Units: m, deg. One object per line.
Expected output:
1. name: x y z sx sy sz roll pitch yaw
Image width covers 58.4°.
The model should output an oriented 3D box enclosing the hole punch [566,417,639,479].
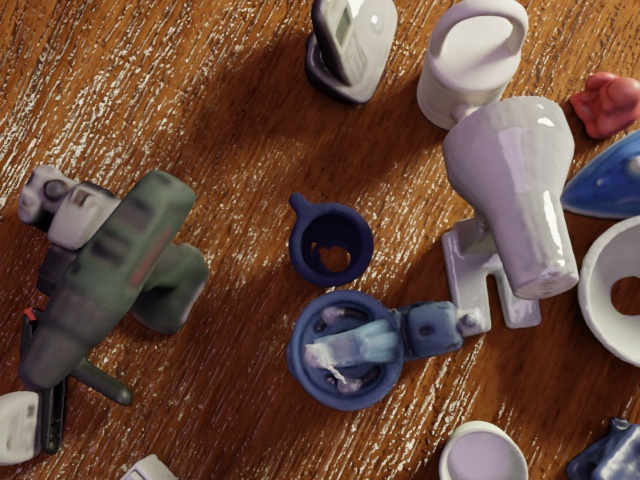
1. hole punch: 0.327 0.252 0.587 0.101 0.091 0.108 -37 79 -3

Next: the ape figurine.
1. ape figurine: 0.337 -0.160 0.658 0.076 0.092 0.078 17 82 7

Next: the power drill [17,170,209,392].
1. power drill: -0.193 0.047 0.598 0.075 0.208 0.230 25 83 8

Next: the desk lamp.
1. desk lamp: 0.191 -0.012 0.580 0.118 0.213 0.203 -8 79 3

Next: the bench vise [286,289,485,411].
1. bench vise: 0.056 0.090 0.568 0.207 0.220 0.121 -31 79 -2

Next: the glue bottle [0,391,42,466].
1. glue bottle: -0.349 0.204 0.599 0.037 0.173 0.078 3 80 5

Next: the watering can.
1. watering can: 0.167 -0.193 0.624 0.101 0.194 0.173 -20 79 1

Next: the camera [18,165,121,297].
1. camera: -0.291 -0.002 0.669 0.143 0.101 0.137 23 82 8

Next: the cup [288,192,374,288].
1. cup: 0.006 0.002 0.651 0.092 0.095 0.117 -38 80 -3

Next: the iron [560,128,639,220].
1. iron: 0.399 -0.091 0.617 0.258 0.141 0.118 -18 79 1

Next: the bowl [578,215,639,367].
1. bowl: 0.358 0.059 0.627 0.167 0.075 0.167 -1 80 4

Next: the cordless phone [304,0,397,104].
1. cordless phone: 0.034 -0.253 0.648 0.094 0.185 0.148 16 81 7
